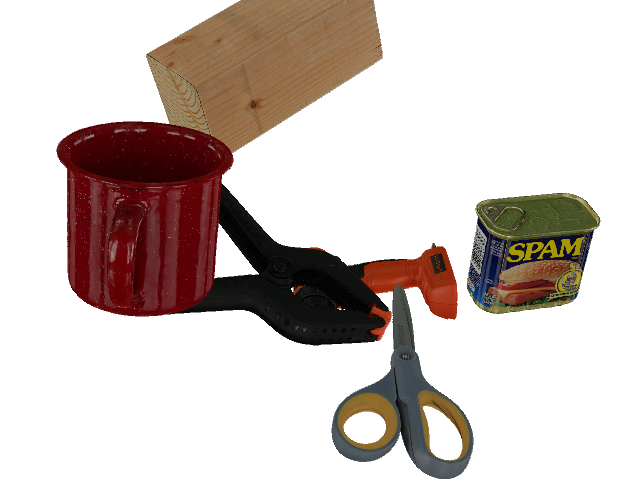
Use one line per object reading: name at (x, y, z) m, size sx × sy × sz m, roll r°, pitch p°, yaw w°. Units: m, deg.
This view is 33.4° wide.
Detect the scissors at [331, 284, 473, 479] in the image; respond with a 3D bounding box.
scissors at (0.040, 0.088, 0.716) m, size 0.096 × 0.016 × 0.202 m, roll -3°, pitch 31°, yaw -14°

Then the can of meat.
can of meat at (0.180, 0.012, 0.916) m, size 0.102 × 0.084 × 0.057 m, roll -5°, pitch 35°, yaw -14°

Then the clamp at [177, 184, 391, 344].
clamp at (-0.046, 0.038, 0.884) m, size 0.210 × 0.036 × 0.164 m, roll 27°, pitch 46°, yaw 6°

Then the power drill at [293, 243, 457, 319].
power drill at (0.060, 0.059, 1.231) m, size 0.187 × 0.057 × 0.184 m, roll -2°, pitch 28°, yaw 0°

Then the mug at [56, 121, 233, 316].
mug at (-0.096, -0.006, 0.573) m, size 0.093 × 0.081 × 0.117 m, roll 5°, pitch 25°, yaw -4°

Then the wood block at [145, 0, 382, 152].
wood block at (-0.050, -0.177, 1.030) m, size 0.205 × 0.091 × 0.090 m, roll -35°, pitch 46°, yaw -21°
